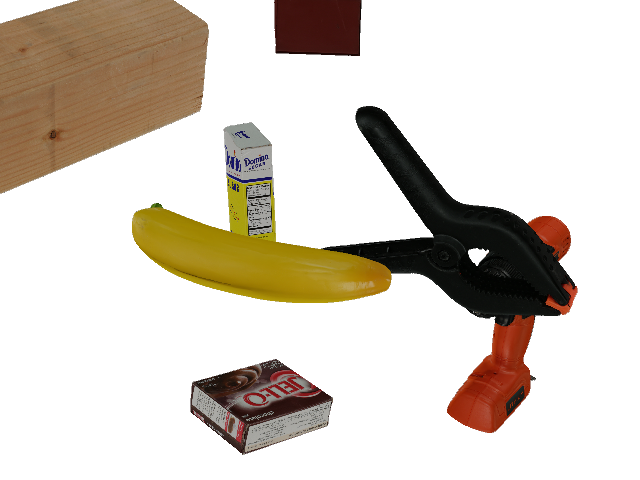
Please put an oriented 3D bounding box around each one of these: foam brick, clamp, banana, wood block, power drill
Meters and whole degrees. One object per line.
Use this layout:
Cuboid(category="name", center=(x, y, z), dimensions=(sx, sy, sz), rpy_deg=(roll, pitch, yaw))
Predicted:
Cuboid(category="foam brick", center=(-0.003, -0.196, 0.967), dimensions=(0.078, 0.051, 0.053), rpy_deg=(1, 17, -3))
Cuboid(category="clamp", center=(0.096, -0.007, 0.809), dimensions=(0.210, 0.165, 0.036), rpy_deg=(21, 43, 15))
Cuboid(category="banana", center=(-0.054, 0.007, 0.685), dimensions=(0.198, 0.037, 0.069), rpy_deg=(17, 35, 28))
Cuboid(category="wood block", center=(-0.198, -0.127, 0.858), dimensions=(0.090, 0.091, 0.205), rpy_deg=(36, 45, 27))
Cuboid(category="power drill", center=(0.169, 0.083, 0.992), dimensions=(0.057, 0.188, 0.184), rpy_deg=(24, 31, 26))

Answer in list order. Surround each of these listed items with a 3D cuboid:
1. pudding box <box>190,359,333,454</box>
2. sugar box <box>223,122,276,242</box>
Cuboid(category="pudding box", center=(-0.058, 0.162, 1.052), dimensions=(0.113, 0.039, 0.090), rpy_deg=(-13, 29, -41))
Cuboid(category="sugar box", center=(-0.087, -0.048, 1.319), dimensions=(0.048, 0.176, 0.093), rpy_deg=(-11, 25, -15))
